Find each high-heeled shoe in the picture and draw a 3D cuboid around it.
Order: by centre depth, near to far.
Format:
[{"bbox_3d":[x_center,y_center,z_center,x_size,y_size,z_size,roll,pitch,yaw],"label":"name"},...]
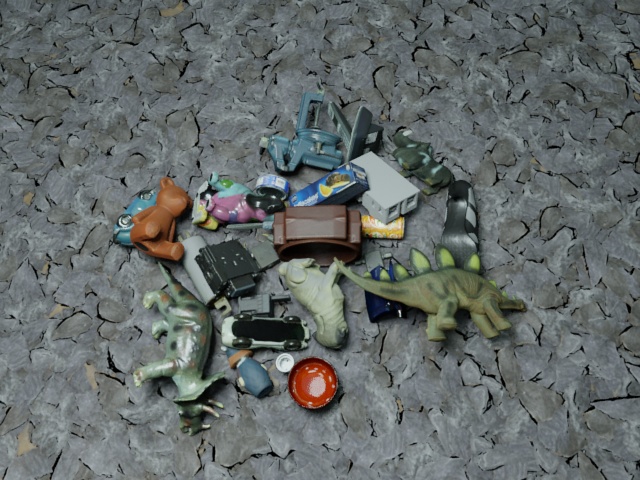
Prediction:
[{"bbox_3d":[0.352,-0.022,1.305,0.086,0.145,0.248,-8,94,32],"label":"high-heeled shoe"}]

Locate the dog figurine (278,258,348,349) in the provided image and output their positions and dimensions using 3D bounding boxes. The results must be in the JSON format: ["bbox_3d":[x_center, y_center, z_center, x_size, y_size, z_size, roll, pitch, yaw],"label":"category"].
[{"bbox_3d":[-0.017,0.146,1.225,0.173,0.121,0.190,2,75,19],"label":"dog figurine"}]

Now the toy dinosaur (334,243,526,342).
[{"bbox_3d":[0.255,0.112,1.151,0.471,0.105,0.198,7,57,-23],"label":"toy dinosaur"}]

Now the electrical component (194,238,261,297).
[{"bbox_3d":[-0.208,0.068,1.244,0.115,0.058,0.134,-18,63,-42],"label":"electrical component"}]

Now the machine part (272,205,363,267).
[{"bbox_3d":[-0.003,-0.004,1.235,0.202,0.200,0.087,-2,70,3],"label":"machine part"}]

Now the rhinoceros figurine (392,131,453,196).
[{"bbox_3d":[0.253,-0.202,1.367,0.112,0.073,0.190,-40,70,-10],"label":"rhinoceros figurine"}]

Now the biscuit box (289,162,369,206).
[{"bbox_3d":[0.018,-0.113,1.300,0.203,0.062,0.059,-27,65,32],"label":"biscuit box"}]

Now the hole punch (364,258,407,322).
[{"bbox_3d":[0.143,0.123,1.221,0.092,0.115,0.142,-8,66,10],"label":"hole punch"}]

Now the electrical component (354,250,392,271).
[{"bbox_3d":[0.132,0.059,1.294,0.094,0.021,0.063,-11,67,-1],"label":"electrical component"}]

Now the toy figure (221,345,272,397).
[{"bbox_3d":[-0.169,0.281,1.206,0.155,0.064,0.057,47,117,25],"label":"toy figure"}]

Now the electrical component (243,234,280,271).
[{"bbox_3d":[-0.141,0.031,1.315,0.102,0.045,0.078,-24,66,-5],"label":"electrical component"}]

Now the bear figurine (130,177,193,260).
[{"bbox_3d":[-0.359,-0.056,1.279,0.132,0.120,0.196,-1,48,41],"label":"bear figurine"}]

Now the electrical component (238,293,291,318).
[{"bbox_3d":[-0.127,0.157,1.248,0.119,0.074,0.048,-3,66,0],"label":"electrical component"}]

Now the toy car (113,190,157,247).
[{"bbox_3d":[-0.441,-0.041,1.350,0.103,0.109,0.161,35,61,-6],"label":"toy car"}]

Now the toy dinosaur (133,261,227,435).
[{"bbox_3d":[-0.301,0.220,1.208,0.192,0.131,0.405,-3,65,-1],"label":"toy dinosaur"}]

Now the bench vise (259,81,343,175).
[{"bbox_3d":[-0.040,-0.281,1.388,0.224,0.129,0.240,11,86,1],"label":"bench vise"}]

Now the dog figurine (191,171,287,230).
[{"bbox_3d":[-0.191,-0.074,1.340,0.219,0.191,0.108,17,62,-26],"label":"dog figurine"}]

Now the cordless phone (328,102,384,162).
[{"bbox_3d":[0.077,-0.305,1.383,0.089,0.146,0.184,-25,70,-14],"label":"cordless phone"}]

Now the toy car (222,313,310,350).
[{"bbox_3d":[-0.121,0.209,1.214,0.202,0.056,0.073,6,61,-17],"label":"toy car"}]

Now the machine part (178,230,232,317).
[{"bbox_3d":[-0.276,0.075,1.291,0.079,0.079,0.243,-31,67,-8],"label":"machine part"}]
